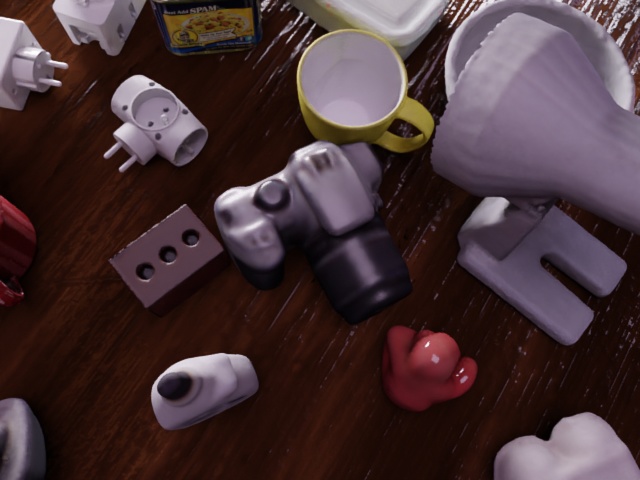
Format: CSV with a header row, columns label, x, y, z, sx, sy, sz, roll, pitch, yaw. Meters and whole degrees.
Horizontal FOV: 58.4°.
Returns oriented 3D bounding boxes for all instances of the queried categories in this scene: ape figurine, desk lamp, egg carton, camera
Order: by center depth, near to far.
label,x,y,z,sx,sy,sz,roll,pitch,yaw
desk lamp,0.174,-0.036,0.423,0.203,0.213,0.118,39,75,8
egg carton,0.197,0.214,0.427,0.107,0.069,0.150,-21,76,-9
ape figurine,0.084,0.095,0.442,0.076,0.092,0.077,-41,80,-13
camera,0.004,0.002,0.460,0.143,0.101,0.137,-26,77,-10

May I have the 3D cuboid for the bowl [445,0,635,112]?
label,x,y,z,sx,sy,sz,roll,pitch,yaw
bowl,0.187,-0.131,0.523,0.167,0.075,0.167,1,74,-3

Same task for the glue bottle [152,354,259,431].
label,x,y,z,sx,sy,sz,roll,pitch,yaw
glue bottle,-0.084,0.101,0.388,0.078,0.173,0.037,-23,76,-9

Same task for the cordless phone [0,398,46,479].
label,x,y,z,sx,sy,sz,roll,pitch,yaw
cordless phone,-0.264,0.164,0.352,0.148,0.185,0.094,-31,78,-11
